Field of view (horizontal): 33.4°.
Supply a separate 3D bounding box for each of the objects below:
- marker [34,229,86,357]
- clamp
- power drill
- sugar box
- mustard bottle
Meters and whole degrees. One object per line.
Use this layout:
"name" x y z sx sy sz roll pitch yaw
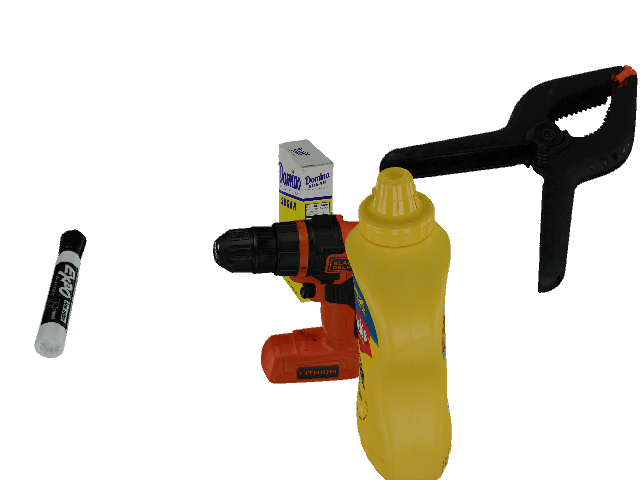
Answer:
"marker" -0.179 0.033 0.741 0.020 0.020 0.121 0 38 -3
"clamp" 0.172 -0.059 0.793 0.209 0.165 0.036 -32 -32 -18
"power drill" -0.013 0.057 1.016 0.184 0.188 0.057 -1 44 -10
"sugar box" -0.020 -0.024 1.290 0.048 0.176 0.093 -10 25 -18
"mustard bottle" 0.046 0.043 0.616 0.058 0.192 0.096 -5 35 0
